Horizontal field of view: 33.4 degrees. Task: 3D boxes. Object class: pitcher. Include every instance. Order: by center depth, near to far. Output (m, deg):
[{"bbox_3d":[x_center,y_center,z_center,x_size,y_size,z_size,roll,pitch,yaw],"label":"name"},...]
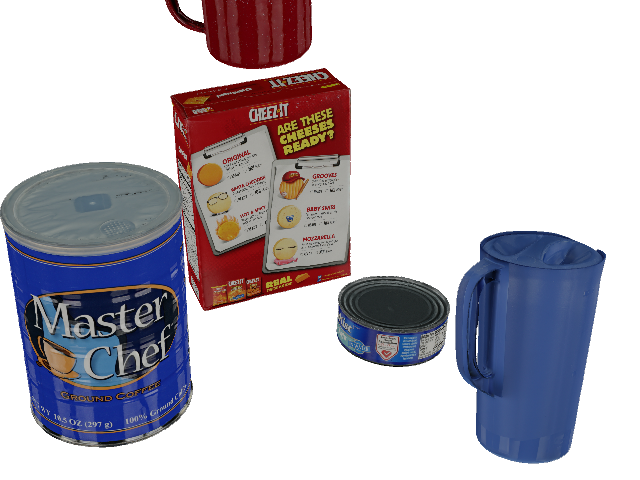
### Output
[{"bbox_3d":[0.225,0.119,1.176,0.149,0.243,0.145,6,18,11],"label":"pitcher"}]

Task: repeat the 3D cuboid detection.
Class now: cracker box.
[{"bbox_3d":[-0.055,-0.051,1.059,0.164,0.214,0.072,-13,33,-18],"label":"cracker box"}]

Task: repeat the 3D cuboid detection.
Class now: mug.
[{"bbox_3d":[-0.060,-0.181,0.801,0.117,0.081,0.093,1,36,5],"label":"mug"}]

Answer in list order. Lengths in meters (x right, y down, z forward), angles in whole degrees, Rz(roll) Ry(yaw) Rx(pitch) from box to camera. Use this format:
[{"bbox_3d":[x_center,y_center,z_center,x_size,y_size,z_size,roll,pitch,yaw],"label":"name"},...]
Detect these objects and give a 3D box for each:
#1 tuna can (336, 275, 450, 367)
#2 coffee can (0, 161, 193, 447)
[{"bbox_3d":[0.055,0.061,0.821,0.086,0.034,0.086,3,26,-2],"label":"tuna can"},{"bbox_3d":[-0.131,0.037,0.643,0.103,0.140,0.103,1,30,-1],"label":"coffee can"}]
